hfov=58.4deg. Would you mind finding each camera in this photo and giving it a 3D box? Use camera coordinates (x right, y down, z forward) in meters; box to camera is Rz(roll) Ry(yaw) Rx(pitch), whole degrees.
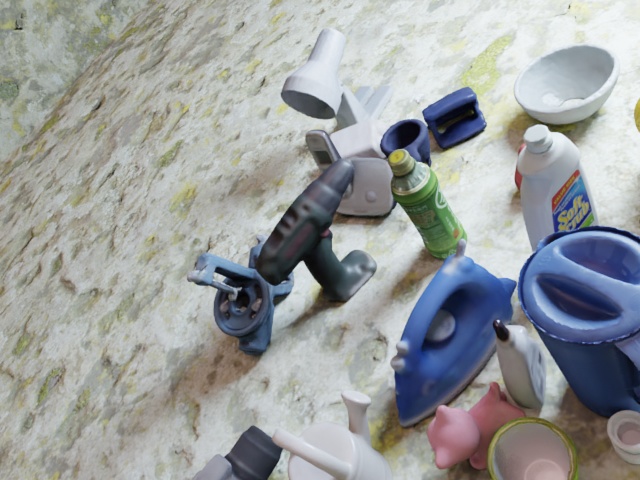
[{"bbox_3d":[-0.109,0.347,0.829,0.142,0.101,0.137,20,68,44],"label":"camera"}]

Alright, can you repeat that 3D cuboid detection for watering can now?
[{"bbox_3d":[0.011,0.278,0.732,0.100,0.195,0.173,-8,51,31],"label":"watering can"}]

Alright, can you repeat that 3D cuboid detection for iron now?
[{"bbox_3d":[0.161,0.126,0.793,0.118,0.142,0.258,21,69,44],"label":"iron"}]

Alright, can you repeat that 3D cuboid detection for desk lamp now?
[{"bbox_3d":[0.033,-0.319,1.207,0.117,0.214,0.203,12,63,41],"label":"desk lamp"}]

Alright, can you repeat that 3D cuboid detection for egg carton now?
[{"bbox_3d":[0.076,-0.182,1.169,0.150,0.070,0.107,-19,46,22],"label":"egg carton"}]

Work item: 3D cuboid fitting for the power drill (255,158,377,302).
[{"bbox_3d":[0.009,0.003,0.955,0.230,0.209,0.075,-45,42,-6],"label":"power drill"}]

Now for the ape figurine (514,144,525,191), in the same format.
[{"bbox_3d":[0.341,-0.118,0.908,0.076,0.092,0.078,-18,46,22],"label":"ape figurine"}]

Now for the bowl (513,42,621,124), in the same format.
[{"bbox_3d":[0.422,-0.253,0.977,0.167,0.075,0.167,-19,46,22],"label":"bowl"}]

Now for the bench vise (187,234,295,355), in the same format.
[{"bbox_3d":[-0.146,0.069,1.001,0.121,0.220,0.207,-21,46,20],"label":"bench vise"}]

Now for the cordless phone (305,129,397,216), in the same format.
[{"bbox_3d":[0.058,-0.129,1.050,0.147,0.186,0.094,2,57,37],"label":"cordless phone"}]

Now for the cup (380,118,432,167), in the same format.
[{"bbox_3d":[0.173,-0.155,1.057,0.091,0.095,0.117,-31,43,10],"label":"cup"}]

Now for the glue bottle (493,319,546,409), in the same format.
[{"bbox_3d":[0.240,0.141,0.701,0.037,0.174,0.078,-4,53,33],"label":"glue bottle"}]

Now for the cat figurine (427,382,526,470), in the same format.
[{"bbox_3d":[0.184,0.228,0.708,0.128,0.118,0.067,-45,42,-5],"label":"cat figurine"}]

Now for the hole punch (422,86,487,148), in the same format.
[{"bbox_3d":[0.245,-0.245,1.085,0.108,0.091,0.101,-26,44,15],"label":"hole punch"}]
